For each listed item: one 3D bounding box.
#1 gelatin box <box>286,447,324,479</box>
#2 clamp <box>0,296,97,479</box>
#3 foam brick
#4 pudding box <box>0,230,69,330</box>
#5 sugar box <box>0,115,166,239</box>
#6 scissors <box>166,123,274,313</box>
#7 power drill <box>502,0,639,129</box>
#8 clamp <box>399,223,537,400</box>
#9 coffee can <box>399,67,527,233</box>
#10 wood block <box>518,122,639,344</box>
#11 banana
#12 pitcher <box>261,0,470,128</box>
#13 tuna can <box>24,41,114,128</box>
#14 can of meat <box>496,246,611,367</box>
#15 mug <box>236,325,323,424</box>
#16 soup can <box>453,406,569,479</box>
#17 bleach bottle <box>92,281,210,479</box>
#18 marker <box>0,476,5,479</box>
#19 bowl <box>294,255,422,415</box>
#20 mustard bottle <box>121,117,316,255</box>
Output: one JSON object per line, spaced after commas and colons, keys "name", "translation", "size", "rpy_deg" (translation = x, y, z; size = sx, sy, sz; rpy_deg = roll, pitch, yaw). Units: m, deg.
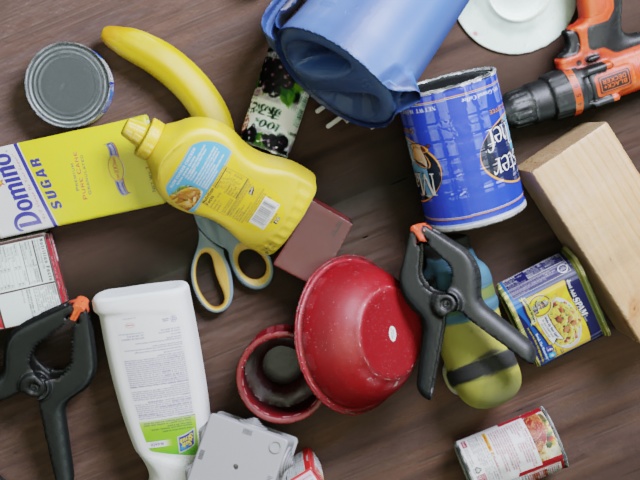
{"name": "gelatin box", "translation": [-0.039, 0.260, 1.109], "size": [0.089, 0.073, 0.030], "rpy_deg": [-33, 96, 1]}
{"name": "clamp", "translation": [-0.299, 0.144, 1.089], "size": [0.164, 0.036, 0.210], "rpy_deg": [22, 106, -9]}
{"name": "foam brick", "translation": [-0.007, 0.001, 1.095], "size": [0.053, 0.051, 0.078], "rpy_deg": [30, 94, -5]}
{"name": "pudding box", "translation": [-0.322, 0.045, 1.097], "size": [0.113, 0.039, 0.090], "rpy_deg": [-12, 96, -3]}
{"name": "sugar box", "translation": [-0.250, -0.064, 1.085], "size": [0.176, 0.048, 0.093], "rpy_deg": [-13, 96, -1]}
{"name": "scissors", "translation": [-0.102, -0.025, 1.108], "size": [0.096, 0.016, 0.202], "rpy_deg": [-6, 95, -3]}
{"name": "power drill", "translation": [0.245, -0.217, 1.063], "size": [0.184, 0.057, 0.187], "rpy_deg": [-20, 109, -6]}
{"name": "clamp", "translation": [0.136, 0.062, 1.030], "size": [0.120, 0.039, 0.171], "rpy_deg": [-13, 94, 9]}
{"name": "coffee can", "translation": [0.139, -0.090, 1.055], "size": [0.103, 0.103, 0.140], "rpy_deg": [-15, 103, 0]}
{"name": "wood block", "translation": [0.296, -0.010, 1.082], "size": [0.090, 0.091, 0.206], "rpy_deg": [-34, 95, 2]}
{"name": "banana", "translation": [-0.141, -0.146, 1.080], "size": [0.069, 0.037, 0.198], "rpy_deg": [-34, 93, -13]}
{"name": "pitcher", "translation": [0.068, -0.240, 1.015], "size": [0.149, 0.145, 0.242], "rpy_deg": [40, 73, -15]}
{"name": "tuna can", "translation": [-0.253, -0.156, 1.081], "size": [0.086, 0.034, 0.086], "rpy_deg": [0, 96, -1]}
{"name": "can of meat", "translation": [0.238, 0.071, 1.098], "size": [0.084, 0.057, 0.102], "rpy_deg": [-27, 112, 3]}
{"name": "mug", "translation": [-0.028, 0.125, 1.091], "size": [0.117, 0.081, 0.093], "rpy_deg": [-37, 95, 2]}
{"name": "soup can", "translation": [0.198, 0.224, 1.114], "size": [0.102, 0.068, 0.068], "rpy_deg": [-22, 96, 1]}
{"name": "bleach bottle", "translation": [-0.166, 0.173, 1.102], "size": [0.102, 0.068, 0.251], "rpy_deg": [-7, 98, -1]}
{"name": "marker", "translation": [-0.375, 0.224, 1.122], "size": [0.020, 0.020, 0.121], "rpy_deg": [-45, 95, 3]}
{"name": "bowl", "translation": [0.051, 0.093, 1.057], "size": [0.161, 0.055, 0.162], "rpy_deg": [6, 81, -43]}
{"name": "mustard bottle", "translation": [-0.106, -0.066, 1.045], "size": [0.191, 0.058, 0.096], "rpy_deg": [28, 117, -16]}
